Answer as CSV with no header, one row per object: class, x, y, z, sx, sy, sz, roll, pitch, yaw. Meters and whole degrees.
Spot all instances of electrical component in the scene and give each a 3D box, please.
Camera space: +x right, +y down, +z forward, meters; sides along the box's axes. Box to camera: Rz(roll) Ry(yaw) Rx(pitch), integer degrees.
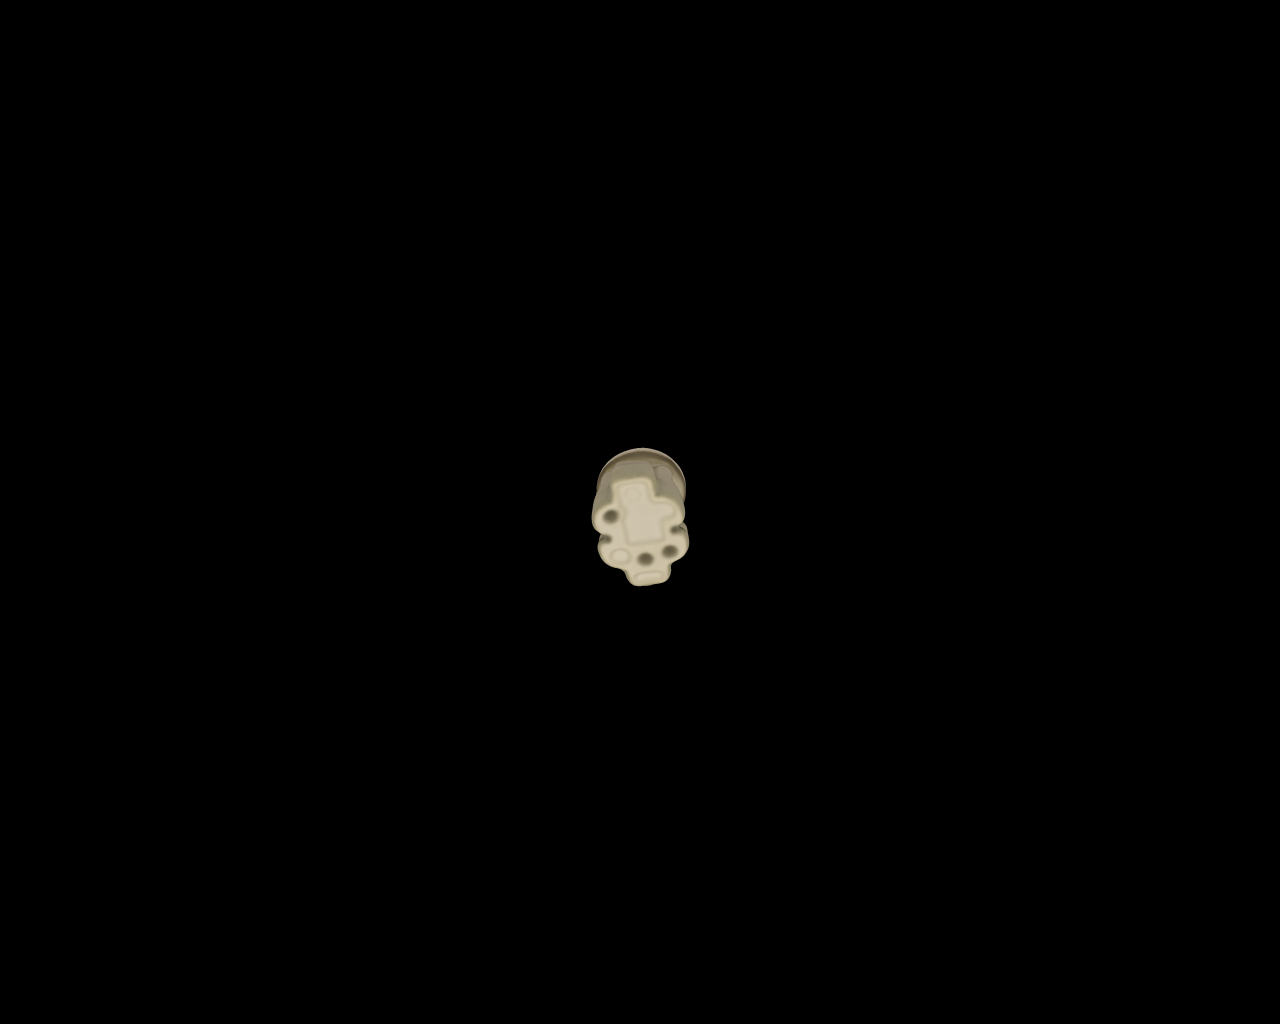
electrical component,0.001,-0.003,0.650,0.058,0.078,0.057,-7,32,5
